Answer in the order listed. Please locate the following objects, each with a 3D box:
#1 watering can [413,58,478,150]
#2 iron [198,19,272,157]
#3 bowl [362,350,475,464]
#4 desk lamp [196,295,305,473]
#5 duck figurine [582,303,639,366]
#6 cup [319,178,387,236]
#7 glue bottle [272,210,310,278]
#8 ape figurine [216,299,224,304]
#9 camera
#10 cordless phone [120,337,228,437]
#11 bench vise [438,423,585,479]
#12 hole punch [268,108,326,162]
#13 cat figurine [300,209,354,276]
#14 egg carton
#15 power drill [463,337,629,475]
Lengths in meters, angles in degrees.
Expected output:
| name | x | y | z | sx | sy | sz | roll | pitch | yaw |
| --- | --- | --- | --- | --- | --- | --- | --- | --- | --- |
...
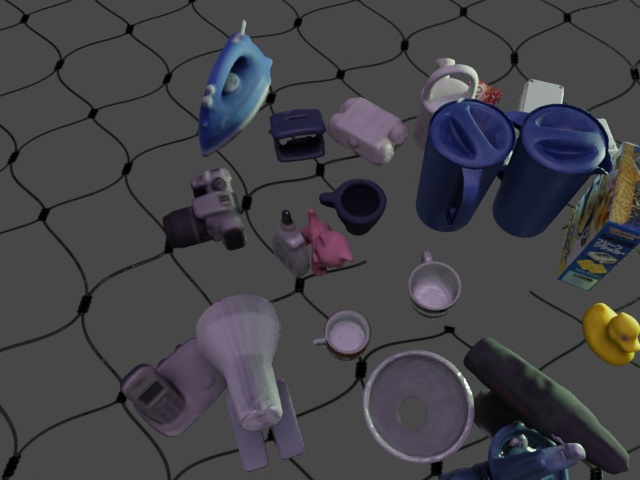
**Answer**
| name | x | y | z | sx | sy | sz | roll | pitch | yaw |
| --- | --- | --- | --- | --- | --- | --- | --- | --- | --- |
| watering can | 0.235 | -0.264 | 1.081 | 0.101 | 0.194 | 0.172 | -18 | 64 | -9 |
| iron | -0.186 | -0.304 | 1.131 | 0.118 | 0.141 | 0.258 | 16 | 64 | 9 |
| bowl | 0.145 | 0.259 | 0.876 | 0.167 | 0.075 | 0.167 | 0 | 62 | 0 |
| desk lamp | -0.094 | 0.207 | 0.825 | 0.118 | 0.213 | 0.203 | -17 | 64 | -8 |
| duck figurine | 0.480 | 0.145 | 0.928 | 0.077 | 0.086 | 0.104 | -16 | 64 | -8 |
| cup | 0.056 | -0.050 | 1.026 | 0.117 | 0.095 | 0.092 | 7 | 63 | 4 |
| glue bottle | -0.051 | -0.002 | 0.956 | 0.037 | 0.173 | 0.078 | -37 | 68 | -17 |
| ape figurine | -0.159 | 0.132 | 0.932 | 0.076 | 0.092 | 0.078 | 28 | 66 | 14 |
| camera | -0.212 | -0.050 | 1.022 | 0.137 | 0.101 | 0.143 | -17 | 64 | -8 |
| cordless phone | -0.212 | 0.202 | 0.843 | 0.094 | 0.185 | 0.148 | 35 | 68 | 17 |
| bench vise | 0.255 | 0.324 | 0.760 | 0.208 | 0.220 | 0.121 | -31 | 66 | -15 |
| hole punch | -0.046 | -0.217 | 1.115 | 0.108 | 0.091 | 0.101 | -9 | 63 | -5 |
| cat figurine | 0.009 | 0.004 | 0.985 | 0.067 | 0.118 | 0.127 | -22 | 64 | -11 |
| egg carton | 0.091 | -0.213 | 1.125 | 0.150 | 0.069 | 0.107 | 32 | 67 | 16 |
| power drill | 0.295 | 0.244 | 0.808 | 0.076 | 0.208 | 0.229 | -41 | 69 | -19 |
